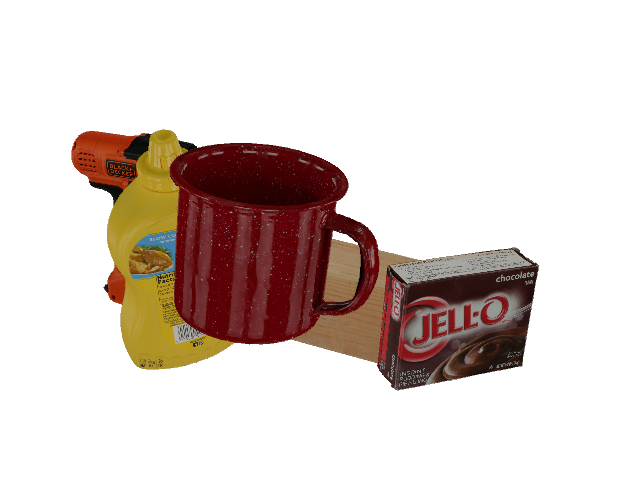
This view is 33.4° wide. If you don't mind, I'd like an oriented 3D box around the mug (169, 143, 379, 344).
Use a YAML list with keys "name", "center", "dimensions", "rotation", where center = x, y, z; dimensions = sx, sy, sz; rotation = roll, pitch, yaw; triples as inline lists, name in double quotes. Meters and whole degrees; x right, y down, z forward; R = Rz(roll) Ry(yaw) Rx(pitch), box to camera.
- name: "mug"
  center: [-0.024, 0.005, 0.563]
  dimensions: [0.117, 0.081, 0.093]
  rotation: [15, 25, 17]

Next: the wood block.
- name: "wood block"
  center: [0.043, 0.064, 1.108]
  dimensions: [0.206, 0.091, 0.090]
  rotation: [14, 23, 17]

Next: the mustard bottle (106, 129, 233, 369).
- name: "mustard bottle"
  center: [-0.106, 0.005, 0.779]
  dimensions: [0.096, 0.192, 0.058]
  rotation: [-16, 41, -19]

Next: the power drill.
- name: "power drill"
  center: [-0.158, -0.017, 1.081]
  dimensions: [0.185, 0.188, 0.057]
  rotation: [11, 30, 22]

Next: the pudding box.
- name: "pudding box"
  center: [0.101, 0.057, 0.795]
  dimensions: [0.113, 0.090, 0.039]
  rotation: [-9, 30, -22]
